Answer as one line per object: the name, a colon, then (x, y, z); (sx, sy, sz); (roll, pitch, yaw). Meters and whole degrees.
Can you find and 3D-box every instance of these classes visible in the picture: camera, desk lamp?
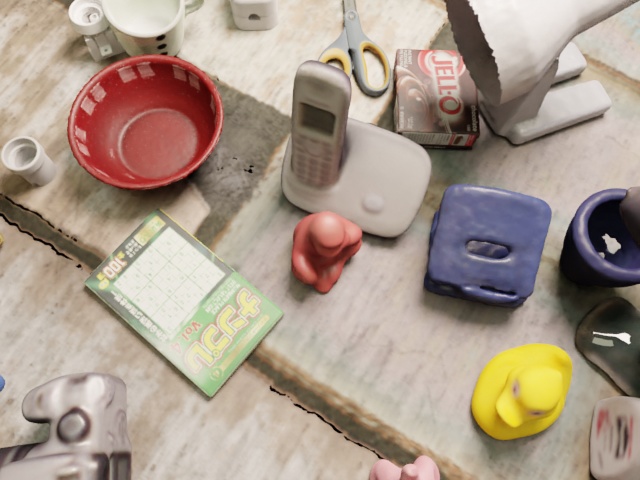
camera: (-0.240, 0.191, 0.485); (0.137, 0.101, 0.143); (-7, 71, -2)
desk lamp: (0.215, -0.192, 0.560); (0.203, 0.213, 0.118); (-20, 72, -7)

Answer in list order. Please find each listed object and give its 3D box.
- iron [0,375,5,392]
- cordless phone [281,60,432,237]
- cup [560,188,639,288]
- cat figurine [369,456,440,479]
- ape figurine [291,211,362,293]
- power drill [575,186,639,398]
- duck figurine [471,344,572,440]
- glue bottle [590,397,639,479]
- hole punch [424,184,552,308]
iron: (-0.423, 0.113, 0.490); (0.258, 0.141, 0.119); (19, 72, 6)
cordless phone: (0.035, -0.084, 0.537); (0.147, 0.185, 0.094); (18, 72, 6)
cup: (0.286, 0.010, 0.553); (0.117, 0.095, 0.092); (7, 71, 3)
cat figurine: (0.083, 0.242, 0.459); (0.067, 0.118, 0.128); (-9, 71, -3)
ape figurine: (0.005, 0.002, 0.556); (0.078, 0.092, 0.076); (-19, 72, -6)
power drill: (0.301, 0.072, 0.471); (0.076, 0.208, 0.229); (-43, 76, -13)
duck figurine: (0.190, 0.133, 0.514); (0.105, 0.086, 0.077); (-37, 75, -12)
glue bottle: (0.270, 0.162, 0.458); (0.037, 0.173, 0.078); (8, 71, 3)
hole punch: (0.161, 0.008, 0.555); (0.108, 0.091, 0.101); (11, 71, 4)
